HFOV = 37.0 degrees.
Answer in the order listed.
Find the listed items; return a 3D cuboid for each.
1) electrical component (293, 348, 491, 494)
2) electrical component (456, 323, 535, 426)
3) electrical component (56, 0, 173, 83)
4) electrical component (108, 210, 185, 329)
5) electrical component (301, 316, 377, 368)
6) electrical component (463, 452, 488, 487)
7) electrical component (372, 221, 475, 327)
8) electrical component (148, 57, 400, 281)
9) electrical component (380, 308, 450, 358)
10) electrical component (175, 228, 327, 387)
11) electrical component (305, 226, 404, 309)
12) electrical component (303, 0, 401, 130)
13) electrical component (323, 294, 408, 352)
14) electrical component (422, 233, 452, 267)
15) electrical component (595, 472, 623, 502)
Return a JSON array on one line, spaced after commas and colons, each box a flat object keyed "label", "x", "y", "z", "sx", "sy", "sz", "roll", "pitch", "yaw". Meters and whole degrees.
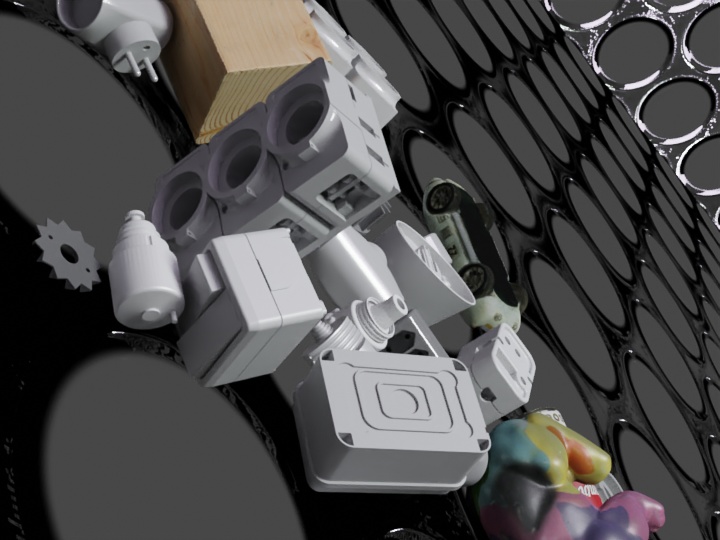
[{"label": "electrical component", "x": 0.018, "y": 0.101, "z": 0.705, "sx": 0.113, "sy": 0.057, "sz": 0.078, "roll": 7, "pitch": 47, "yaw": -25}, {"label": "electrical component", "x": 0.115, "y": 0.095, "z": 0.961, "sx": 0.053, "sy": 0.059, "sz": 0.095, "roll": 53, "pitch": 22, "yaw": -7}, {"label": "electrical component", "x": -0.167, "y": -0.168, "z": 0.767, "sx": 0.077, "sy": 0.044, "sz": 0.079, "roll": 6, "pitch": 54, "yaw": -62}, {"label": "electrical component", "x": -0.127, "y": -0.002, "z": 0.629, "sx": 0.040, "sy": 0.040, "sz": 0.078, "roll": 30, "pitch": 33, "yaw": -47}, {"label": "electrical component", "x": -0.007, "y": 0.069, "z": 0.770, "sx": 0.081, "sy": 0.043, "sz": 0.043, "roll": 51, "pitch": 23, "yaw": -12}, {"label": "electrical component", "x": 0.045, "y": 0.123, "z": 0.798, "sx": 0.077, "sy": 0.044, "sz": 0.079, "roll": 15, "pitch": 29, "yaw": -44}, {"label": "electrical component", "x": 0.052, "y": 0.003, "z": 0.952, "sx": 0.099, "sy": 0.064, "sz": 0.099, "roll": 44, "pitch": 25, "yaw": -27}, {"label": "electrical component", "x": -0.060, "y": -0.056, "z": 0.692, "sx": 0.062, "sy": 0.150, "sz": 0.089, "roll": 35, "pitch": 30, "yaw": -44}, {"label": "electrical component", "x": 0.049, "y": 0.077, "z": 0.873, "sx": 0.083, "sy": 0.047, "sz": 0.076, "roll": 55, "pitch": 12, "yaw": 0}, {"label": "electrical component", "x": -0.075, "y": 0.027, "z": 0.644, "sx": 0.061, "sy": 0.096, "sz": 0.061, "roll": -10, "pitch": 65, "yaw": -36}, {"label": "electrical component", "x": 0.000, "y": 0.000, "z": 0.879, "sx": 0.077, "sy": 0.043, "sz": 0.079, "roll": 53, "pitch": 22, "yaw": -8}, {"label": "electrical component", "x": -0.028, "y": -0.185, "z": 0.983, "sx": 0.105, "sy": 0.060, "sz": 0.186, "roll": 42, "pitch": 12, "yaw": -20}, {"label": "electrical component", "x": 0.007, "y": 0.041, "z": 0.812, "sx": 0.048, "sy": 0.062, "sz": 0.048, "roll": 44, "pitch": 25, "yaw": -27}, {"label": "electrical component", "x": 0.071, "y": 0.001, "z": 1.024, "sx": 0.078, "sy": 0.040, "sz": 0.040, "roll": 59, "pitch": 22, "yaw": 7}, {"label": "electrical component", "x": 0.212, "y": 0.219, "z": 0.994, "sx": 0.089, "sy": 0.056, "sz": 0.050, "roll": 36, "pitch": 29, "yaw": -39}]
